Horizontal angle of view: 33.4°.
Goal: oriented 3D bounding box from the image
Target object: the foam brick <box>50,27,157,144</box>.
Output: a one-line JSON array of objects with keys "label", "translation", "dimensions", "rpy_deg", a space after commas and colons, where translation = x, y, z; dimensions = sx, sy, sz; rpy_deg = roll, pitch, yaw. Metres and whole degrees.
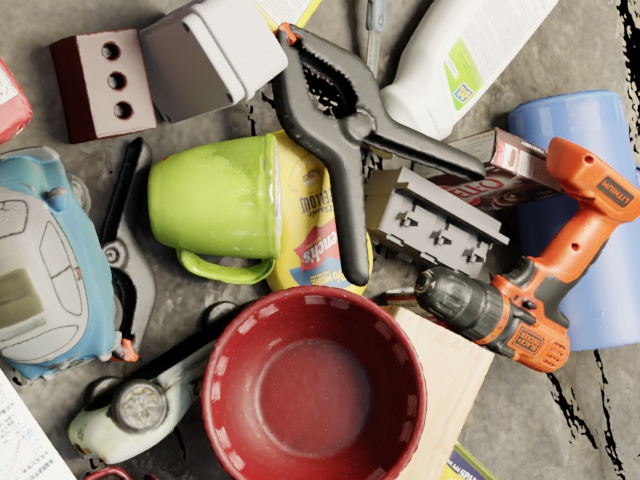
[{"label": "foam brick", "translation": [-0.161, -0.115, 0.796], "dimensions": [0.052, 0.051, 0.078], "rpy_deg": [-15, 96, -34]}]

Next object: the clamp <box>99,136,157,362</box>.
[{"label": "clamp", "translation": [-0.173, 0.008, 0.792], "dimensions": [0.120, 0.039, 0.171], "rpy_deg": [-4, 86, -32]}]

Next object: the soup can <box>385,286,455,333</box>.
[{"label": "soup can", "translation": [0.096, 0.093, 0.949], "dimensions": [0.068, 0.069, 0.102], "rpy_deg": [-6, 91, -34]}]

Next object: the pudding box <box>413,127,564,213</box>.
[{"label": "pudding box", "translation": [0.151, -0.060, 0.965], "dimensions": [0.089, 0.114, 0.039], "rpy_deg": [18, 70, -31]}]

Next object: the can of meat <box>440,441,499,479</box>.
[{"label": "can of meat", "translation": [0.108, 0.231, 0.959], "dimensions": [0.102, 0.058, 0.084], "rpy_deg": [44, 68, -24]}]

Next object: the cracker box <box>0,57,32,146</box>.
[{"label": "cracker box", "translation": [-0.293, -0.033, 0.638], "dimensions": [0.213, 0.164, 0.072], "rpy_deg": [-41, 108, -28]}]

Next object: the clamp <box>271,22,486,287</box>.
[{"label": "clamp", "translation": [0.035, -0.088, 0.860], "dimensions": [0.164, 0.036, 0.210], "rpy_deg": [-32, 93, -29]}]

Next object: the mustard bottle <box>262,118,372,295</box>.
[{"label": "mustard bottle", "translation": [-0.006, 0.001, 0.892], "dimensions": [0.096, 0.058, 0.191], "rpy_deg": [-21, 100, -31]}]

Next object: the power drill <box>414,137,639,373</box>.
[{"label": "power drill", "translation": [0.182, 0.010, 0.906], "dimensions": [0.184, 0.057, 0.188], "rpy_deg": [28, 97, -38]}]

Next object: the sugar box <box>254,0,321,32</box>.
[{"label": "sugar box", "translation": [-0.024, -0.251, 0.898], "dimensions": [0.093, 0.048, 0.176], "rpy_deg": [44, 62, -26]}]

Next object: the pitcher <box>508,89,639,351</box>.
[{"label": "pitcher", "translation": [0.262, -0.018, 1.026], "dimensions": [0.148, 0.145, 0.243], "rpy_deg": [-8, 90, -39]}]

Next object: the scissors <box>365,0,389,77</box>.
[{"label": "scissors", "translation": [0.059, -0.208, 0.950], "dimensions": [0.096, 0.016, 0.202], "rpy_deg": [-36, 130, -47]}]

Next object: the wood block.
[{"label": "wood block", "translation": [0.047, 0.164, 0.854], "dimensions": [0.090, 0.091, 0.206], "rpy_deg": [27, 82, -9]}]

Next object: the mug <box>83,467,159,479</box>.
[{"label": "mug", "translation": [-0.140, 0.223, 0.780], "dimensions": [0.081, 0.093, 0.117], "rpy_deg": [-33, 91, -25]}]

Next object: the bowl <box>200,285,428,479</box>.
[{"label": "bowl", "translation": [-0.004, 0.115, 0.779], "dimensions": [0.162, 0.055, 0.162], "rpy_deg": [0, 82, 1]}]

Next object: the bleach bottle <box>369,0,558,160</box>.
[{"label": "bleach bottle", "translation": [0.122, -0.175, 0.980], "dimensions": [0.250, 0.068, 0.102], "rpy_deg": [-50, 123, -23]}]
